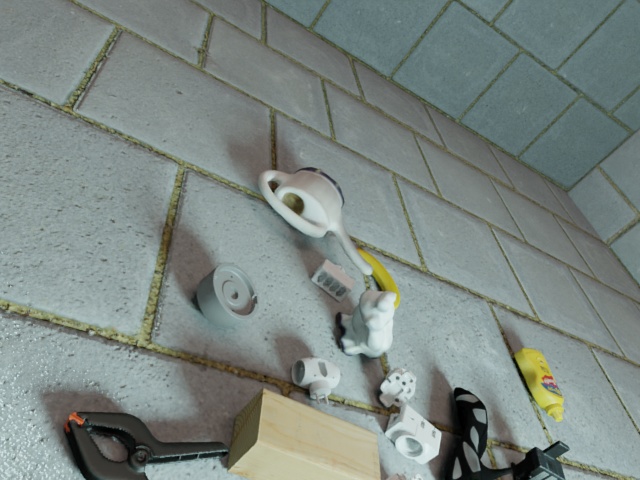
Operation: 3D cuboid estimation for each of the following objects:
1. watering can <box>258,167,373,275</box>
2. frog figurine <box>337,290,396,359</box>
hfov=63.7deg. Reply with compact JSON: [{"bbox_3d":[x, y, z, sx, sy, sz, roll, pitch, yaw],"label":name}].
[{"bbox_3d":[0.004,-0.063,1.256,0.347,0.102,0.228,38,31,-1],"label":"watering can"},{"bbox_3d":[0.114,0.158,1.039,0.122,0.157,0.140,39,30,-6],"label":"frog figurine"}]
